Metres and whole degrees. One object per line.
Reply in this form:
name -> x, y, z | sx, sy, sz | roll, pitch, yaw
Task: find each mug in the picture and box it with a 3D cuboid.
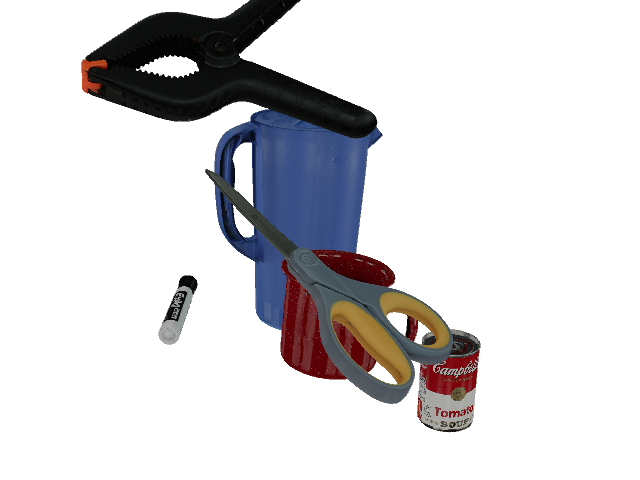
mug -> 0.022, 0.063, 0.872 | 0.117, 0.081, 0.093 | 10, 19, 11

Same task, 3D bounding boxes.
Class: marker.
marker -> -0.135, 0.064, 1.020 | 0.020, 0.020, 0.121 | 0, 22, 3

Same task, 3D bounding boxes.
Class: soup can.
soup can -> 0.149, 0.164, 1.253 | 0.068, 0.102, 0.068 | 1, 21, -1

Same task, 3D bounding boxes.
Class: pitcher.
pitcher -> -0.026, -0.024, 1.192 | 0.149, 0.243, 0.144 | 10, 19, 22

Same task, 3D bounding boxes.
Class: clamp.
clamp -> -0.067, -0.126, 0.787 | 0.209, 0.165, 0.036 | -16, -28, -19

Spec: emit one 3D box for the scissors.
scissors -> 0.010, 0.019, 0.668 | 0.096, 0.016, 0.202 | -5, 46, -35
